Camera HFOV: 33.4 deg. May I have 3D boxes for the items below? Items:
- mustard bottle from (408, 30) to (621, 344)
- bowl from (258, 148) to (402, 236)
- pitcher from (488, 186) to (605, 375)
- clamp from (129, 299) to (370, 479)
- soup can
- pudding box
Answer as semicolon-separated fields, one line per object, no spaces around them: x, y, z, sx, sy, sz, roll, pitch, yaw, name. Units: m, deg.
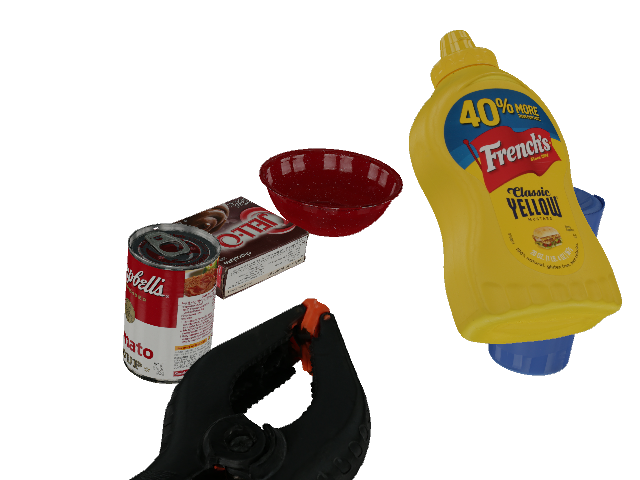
0.102;-0.038;0.618;0.096;0.191;0.058;-3;-25;-23;mustard bottle
0.009;-0.049;1.201;0.162;0.055;0.162;5;27;-3;bowl
0.277;0.051;1.386;0.149;0.243;0.145;5;23;4;pitcher
-0.021;0.091;0.386;0.120;0.039;0.171;24;49;17;clamp
-0.112;0.047;0.798;0.068;0.102;0.068;6;27;-3;soup can
-0.080;0.005;0.989;0.090;0.039;0.113;27;36;32;pudding box
